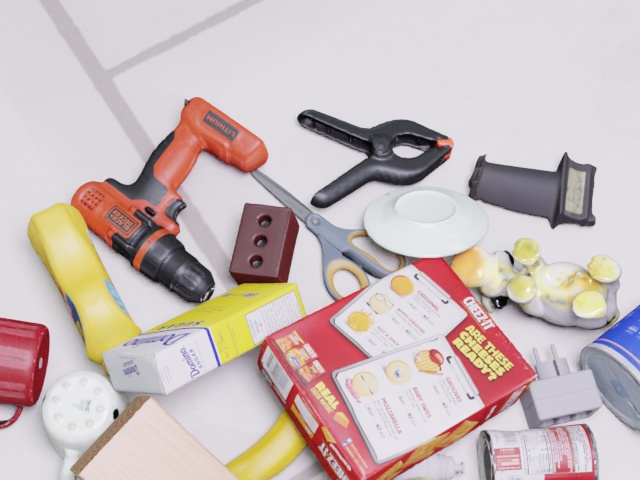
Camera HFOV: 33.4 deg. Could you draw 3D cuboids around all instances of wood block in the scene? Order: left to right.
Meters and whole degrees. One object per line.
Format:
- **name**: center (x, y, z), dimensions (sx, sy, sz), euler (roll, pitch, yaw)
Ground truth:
- **wood block**: center (-0.113, 0.241, 0.950), dimensions (0.206, 0.090, 0.090), euler (44, 71, -7)

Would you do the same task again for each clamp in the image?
- **clamp**: center (0.057, -0.102, 1.163), dimensions (0.171, 0.039, 0.120), euler (-12, 70, -14)

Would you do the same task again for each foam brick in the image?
- **foam brick**: center (-0.057, 0.009, 1.098), dimensions (0.053, 0.051, 0.078), euler (7, 72, 12)

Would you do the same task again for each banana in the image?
- **banana**: center (-0.035, 0.173, 1.045), dimensions (0.070, 0.037, 0.197), euler (37, 71, 11)

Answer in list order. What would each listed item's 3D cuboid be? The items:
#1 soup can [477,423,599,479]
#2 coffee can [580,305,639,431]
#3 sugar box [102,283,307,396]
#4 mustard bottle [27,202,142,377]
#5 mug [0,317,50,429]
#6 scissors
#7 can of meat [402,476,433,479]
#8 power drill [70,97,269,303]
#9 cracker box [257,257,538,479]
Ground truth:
- **soup can**: center (0.207, 0.212, 1.021), dimensions (0.102, 0.068, 0.068), euler (-2, 67, -3)
- **coffee can**: center (0.343, 0.107, 1.051), dimensions (0.140, 0.103, 0.103), euler (-35, 73, -15)
- **sugar box**: center (-0.108, 0.090, 1.012), dimensions (0.175, 0.094, 0.048), euler (-23, 102, -40)
- **mustard bottle**: center (-0.223, 0.061, 1.053), dimensions (0.058, 0.096, 0.192), euler (-27, 71, -14)
- **mug**: center (-0.312, 0.128, 1.033), dimensions (0.081, 0.093, 0.117), euler (9, 97, -4)
- **scissors**: center (-0.007, 0.001, 1.129), dimensions (0.202, 0.016, 0.096), euler (25, 72, 12)
- **can of meat**: center (0.087, 0.276, 0.980), dimensions (0.057, 0.084, 0.102), euler (-9, 68, -5)
- **power drill**: center (-0.140, -0.046, 1.119), dimensions (0.184, 0.057, 0.187), euler (37, 72, 13)
- **cracker box**: center (0.071, 0.127, 1.021), dimensions (0.213, 0.072, 0.164), euler (-25, 65, -27)
